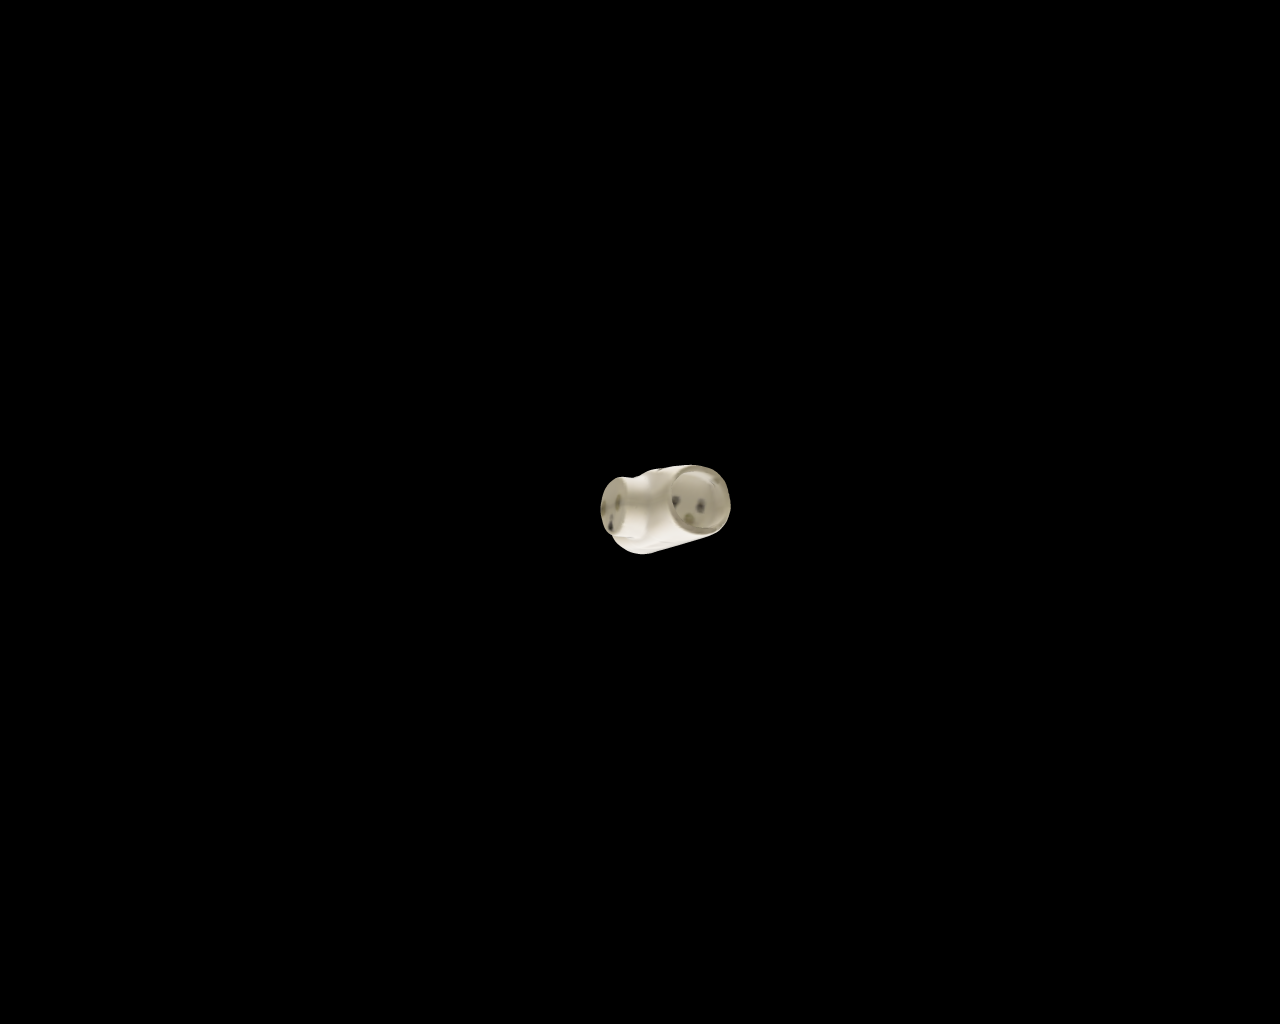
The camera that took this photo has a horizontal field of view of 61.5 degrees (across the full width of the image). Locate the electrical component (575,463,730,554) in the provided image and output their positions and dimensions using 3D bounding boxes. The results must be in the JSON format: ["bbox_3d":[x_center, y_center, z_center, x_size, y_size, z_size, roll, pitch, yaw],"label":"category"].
[{"bbox_3d":[0.001,-0.003,0.650,0.079,0.043,0.077,6,-13,-27],"label":"electrical component"}]
